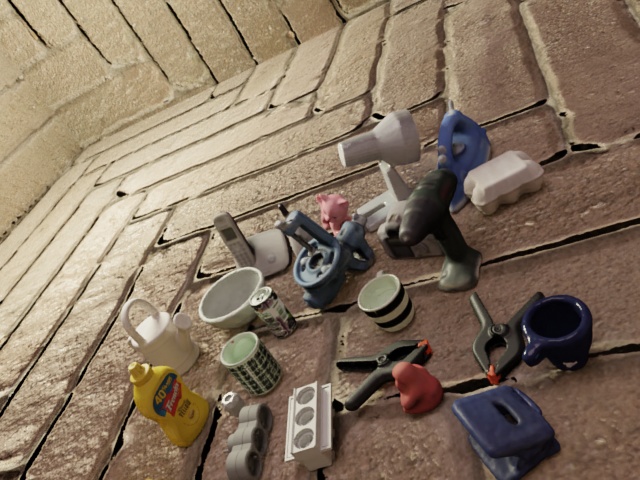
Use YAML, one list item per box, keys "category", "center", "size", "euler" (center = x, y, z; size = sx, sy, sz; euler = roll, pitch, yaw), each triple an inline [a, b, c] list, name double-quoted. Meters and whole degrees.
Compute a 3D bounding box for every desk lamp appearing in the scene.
- category: "desk lamp"
  center: [0.144, -0.160, 1.279]
  size: [0.203, 0.214, 0.117]
  euler: [-31, 31, 3]

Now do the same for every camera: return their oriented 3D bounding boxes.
- category: "camera"
  center: [0.200, -0.042, 1.172]
  size: [0.142, 0.101, 0.137]
  euler: [-5, 41, 38]

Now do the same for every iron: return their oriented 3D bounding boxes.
- category: "iron"
  center: [0.294, -0.192, 1.258]
  size: [0.118, 0.142, 0.258]
  euler: [-11, 37, 32]

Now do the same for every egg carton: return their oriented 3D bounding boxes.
- category: "egg carton"
  center: [0.369, -0.119, 1.158]
  size: [0.150, 0.070, 0.107]
  euler: [-28, 31, 7]

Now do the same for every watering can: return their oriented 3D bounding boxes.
- category: "watering can"
  center: [-0.348, 0.200, 1.234]
  size: [0.173, 0.194, 0.100]
  euler: [-29, 31, 6]

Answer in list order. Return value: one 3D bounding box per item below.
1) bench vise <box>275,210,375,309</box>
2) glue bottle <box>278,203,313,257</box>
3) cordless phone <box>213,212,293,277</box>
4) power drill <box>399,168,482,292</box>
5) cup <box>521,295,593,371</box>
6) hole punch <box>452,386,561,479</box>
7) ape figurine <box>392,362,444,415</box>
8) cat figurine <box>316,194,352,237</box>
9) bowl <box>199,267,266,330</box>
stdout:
- category: "bench vise"
  center: [0.002, 0.004, 1.169]
  size: [0.121, 0.220, 0.208]
  euler: [-2, 42, 40]
- category: "glue bottle"
  center: [-0.046, -0.016, 1.286]
  size: [0.037, 0.173, 0.078]
  euler: [-6, 40, 37]
- category: "cordless phone"
  center: [-0.160, 0.001, 1.352]
  size: [0.147, 0.185, 0.094]
  euler: [-20, 33, 20]
- category: "power drill"
  center: [0.214, -0.011, 1.010]
  size: [0.075, 0.209, 0.230]
  euler: [-11, 37, 32]
- category: "cup"
  center: [0.329, 0.147, 0.794]
  size: [0.118, 0.095, 0.091]
  euler: [-44, 33, -18]
- category: "hole punch"
  center: [0.240, 0.240, 0.747]
  size: [0.101, 0.091, 0.108]
  euler: [-35, 31, -4]
- category: "ape figurine"
  center: [0.140, 0.217, 0.869]
  size: [0.075, 0.092, 0.078]
  euler: [0, 44, 42]
- category: "cat figurine"
  center: [0.029, -0.073, 1.353]
  size: [0.067, 0.118, 0.127]
  euler: [-39, 32, -11]
- category: "bowl"
  center: [-0.183, 0.143, 1.282]
  size: [0.167, 0.075, 0.167]
  euler: [-23, 32, 16]
